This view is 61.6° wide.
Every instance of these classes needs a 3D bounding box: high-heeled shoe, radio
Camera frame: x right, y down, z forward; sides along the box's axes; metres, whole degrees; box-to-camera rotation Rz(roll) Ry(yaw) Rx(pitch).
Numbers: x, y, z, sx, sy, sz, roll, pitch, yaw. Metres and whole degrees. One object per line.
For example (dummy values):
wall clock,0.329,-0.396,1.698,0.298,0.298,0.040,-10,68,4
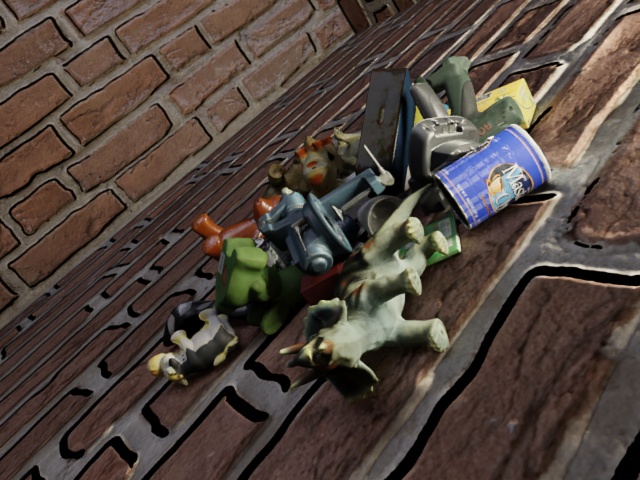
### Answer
high-heeled shoe,-0.218,0.169,1.076,0.248,0.086,0.145,-49,50,14
radio,0.130,-0.198,1.025,0.073,0.131,0.229,5,72,20

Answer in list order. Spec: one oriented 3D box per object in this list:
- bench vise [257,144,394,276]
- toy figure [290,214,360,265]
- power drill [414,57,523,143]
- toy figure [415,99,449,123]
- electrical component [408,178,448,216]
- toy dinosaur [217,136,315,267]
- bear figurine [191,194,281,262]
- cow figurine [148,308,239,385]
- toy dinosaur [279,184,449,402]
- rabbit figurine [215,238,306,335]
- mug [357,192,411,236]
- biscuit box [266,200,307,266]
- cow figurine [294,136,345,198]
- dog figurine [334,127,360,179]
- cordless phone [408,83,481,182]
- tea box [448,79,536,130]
bench vise,0.015,-0.051,0.921,0.240,0.128,0.224,-35,28,9
toy figure,0.009,0.015,1.030,0.154,0.058,0.064,-42,-16,-6
power drill,0.246,-0.226,1.012,0.232,0.086,0.207,-31,58,32
toy figure,0.206,-0.259,1.162,0.180,0.082,0.089,-10,29,-11
electrical component,0.194,-0.085,0.945,0.048,0.074,0.119,-7,38,48
toy dinosaur,-0.089,-0.098,1.279,0.471,0.105,0.198,-48,-5,-40
bear figurine,-0.144,-0.034,1.104,0.196,0.131,0.120,-40,46,6
cow figurine,-0.227,0.208,0.968,0.167,0.068,0.098,-39,53,-3
toy dinosaur,0.074,0.066,0.753,0.192,0.131,0.405,-22,22,28
rabbit figurine,-0.089,0.084,0.941,0.121,0.170,0.159,16,96,65
mug,0.116,-0.051,0.979,0.109,0.080,0.107,-46,16,-6
biscuit box,-0.060,-0.006,1.168,0.203,0.062,0.059,-47,22,-26
cow figurine,0.004,-0.147,1.146,0.085,0.127,0.195,-27,9,16
dog figurine,0.135,-0.212,1.296,0.191,0.121,0.172,-3,3,6
cordless phone,0.186,-0.194,0.906,0.146,0.184,0.088,-14,-21,-35
tea box,0.330,-0.243,1.070,0.170,0.068,0.098,-18,28,40
